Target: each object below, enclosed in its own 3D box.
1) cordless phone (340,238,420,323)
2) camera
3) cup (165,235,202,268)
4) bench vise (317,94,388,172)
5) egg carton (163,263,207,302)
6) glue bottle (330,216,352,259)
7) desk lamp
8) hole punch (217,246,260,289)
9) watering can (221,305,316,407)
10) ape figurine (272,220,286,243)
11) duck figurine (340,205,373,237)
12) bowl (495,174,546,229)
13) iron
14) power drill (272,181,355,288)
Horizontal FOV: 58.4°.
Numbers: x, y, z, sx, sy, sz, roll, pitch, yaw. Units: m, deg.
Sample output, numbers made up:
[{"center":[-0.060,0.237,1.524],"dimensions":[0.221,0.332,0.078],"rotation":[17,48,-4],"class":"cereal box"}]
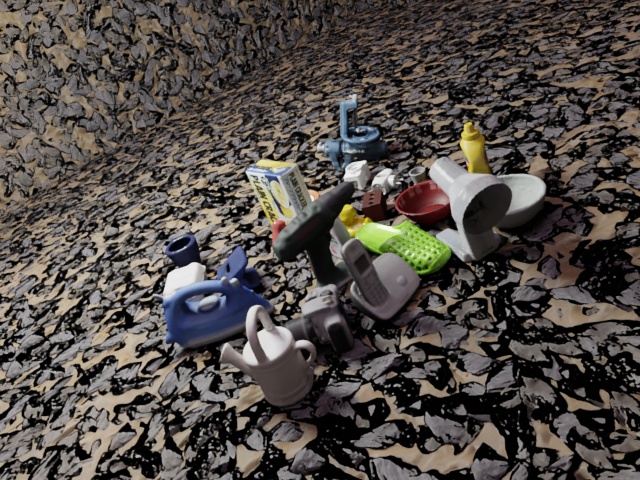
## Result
[{"center":[0.116,0.058,1.156],"dimensions":[0.093,0.185,0.148],"rotation":[10,43,43],"class":"cordless phone"},{"center":[-0.014,0.163,1.162],"dimensions":[0.137,0.101,0.143],"rotation":[-21,30,3],"class":"camera"},{"center":[-0.379,0.044,1.612],"dimensions":[0.092,0.095,0.117],"rotation":[-36,32,-21],"class":"cup"},{"center":[0.085,-0.325,1.761],"dimensions":[0.207,0.220,0.121],"rotation":[-23,30,0],"class":"bench vise"},{"center":[-0.347,0.123,1.488],"dimensions":[0.107,0.069,0.150],"rotation":[-21,30,4],"class":"egg carton"},{"center":[0.033,-0.031,1.369],"dimensions":[0.037,0.173,0.077],"rotation":[-39,34,-26],"class":"glue bottle"},{"center":[0.304,-0.061,1.190],"dimensions":[0.118,0.214,0.202],"rotation":[-28,30,-9],"class":"desk lamp"},{"center":[-0.215,0.083,1.440],"dimensions":[0.101,0.091,0.108],"rotation":[-26,30,-5],"class":"hole punch"},{"center":[-0.098,0.208,1.052],"dimensions":[0.173,0.194,0.100],"rotation":[-24,30,-2],"class":"watering can"},{"center":[-0.097,-0.013,1.512],"dimensions":[0.076,0.092,0.077],"rotation":[-23,30,1],"class":"ape figurine"},{"center":[0.080,-0.051,1.457],"dimensions":[0.104,0.086,0.077],"rotation":[-4,35,29],"class":"duck figurine"},{"center":[0.420,-0.075,1.273],"dimensions":[0.167,0.075,0.167],"rotation":[-17,30,11],"class":"bowl"},{"center":[-0.246,0.145,1.310],"dimensions":[0.258,0.142,0.118],"rotation":[-19,30,7],"class":"iron"},{"center":[0.012,0.005,1.291],"dimensions":[0.230,0.209,0.075],"rotation":[-34,31,-18],"class":"power drill"}]
